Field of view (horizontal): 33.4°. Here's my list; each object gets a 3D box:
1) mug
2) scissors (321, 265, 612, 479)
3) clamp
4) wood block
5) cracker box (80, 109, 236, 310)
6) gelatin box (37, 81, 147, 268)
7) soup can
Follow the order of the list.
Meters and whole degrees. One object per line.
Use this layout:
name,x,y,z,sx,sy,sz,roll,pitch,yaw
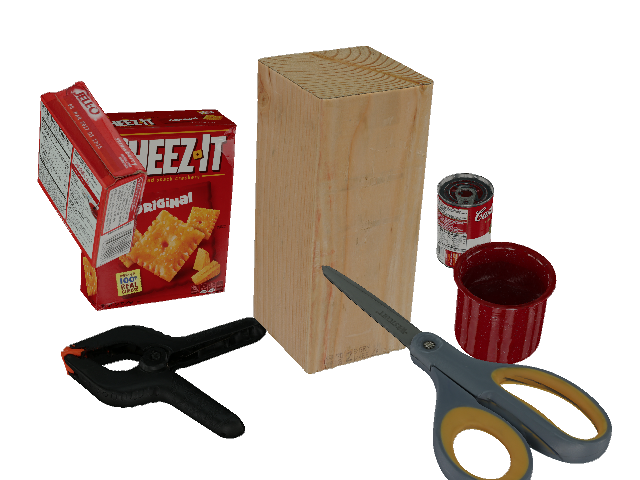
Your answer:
mug,0.165,0.054,1.004,0.093,0.081,0.117,-11,41,-11
scissors,0.053,0.073,0.566,0.202,0.016,0.096,23,45,31
clamp,-0.128,0.101,0.901,0.171,0.039,0.120,12,40,11
wood block,0.012,-0.023,0.758,0.090,0.206,0.091,-12,31,-27
cracker box,-0.186,-0.036,1.220,0.163,0.214,0.072,-6,25,-29
gelatin box,-0.137,-0.038,0.632,0.030,0.073,0.089,-26,-22,-30
soup can,0.176,-0.022,1.311,0.068,0.102,0.068,-2,37,1
